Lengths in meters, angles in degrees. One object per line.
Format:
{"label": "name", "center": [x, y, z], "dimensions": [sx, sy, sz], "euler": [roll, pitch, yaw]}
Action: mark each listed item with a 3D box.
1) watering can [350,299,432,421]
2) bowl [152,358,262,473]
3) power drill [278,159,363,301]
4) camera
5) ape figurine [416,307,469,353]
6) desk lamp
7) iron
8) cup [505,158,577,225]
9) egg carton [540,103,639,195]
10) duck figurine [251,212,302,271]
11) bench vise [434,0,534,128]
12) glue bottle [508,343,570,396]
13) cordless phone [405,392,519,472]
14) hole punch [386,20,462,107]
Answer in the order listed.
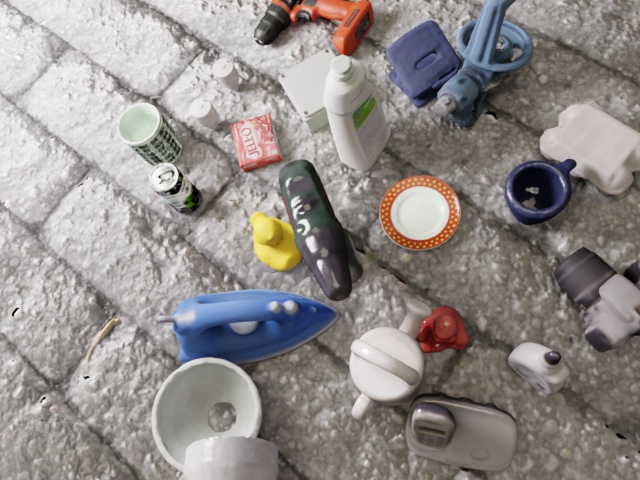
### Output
{"label": "watering can", "center": [0.093, 0.162, 0.781], "dimensions": [0.100, 0.194, 0.173], "euler": [7, 73, 13]}
{"label": "bowl", "center": [-0.160, 0.264, 0.858], "dimensions": [0.167, 0.075, 0.167], "euler": [-3, 71, 10]}
{"label": "power drill", "center": [0.008, 0.003, 0.842], "dimensions": [0.075, 0.209, 0.229], "euler": [-23, 69, 3]}
{"label": "camera", "center": [0.412, 0.064, 0.803], "dimensions": [0.143, 0.101, 0.136], "euler": [-38, 69, -3]}
{"label": "ape figurine", "center": [0.179, 0.130, 0.830], "dimensions": [0.077, 0.092, 0.076], "euler": [26, 79, 18]}
{"label": "desk lamp", "center": [-0.097, 0.360, 0.741], "dimensions": [0.118, 0.214, 0.203], "euler": [-9, 70, 8]}
{"label": "iron", "center": [-0.106, 0.116, 0.862], "dimensions": [0.258, 0.142, 0.118], "euler": [-10, 70, 8]}
{"label": "cup", "center": [0.332, -0.070, 0.866], "dimensions": [0.118, 0.095, 0.091], "euler": [-39, 69, -4]}
{"label": "egg carton", "center": [0.423, -0.141, 0.885], "dimensions": [0.150, 0.069, 0.107], "euler": [39, 83, 20]}
{"label": "duck figurine", "center": [-0.076, -0.002, 0.925], "dimensions": [0.077, 0.086, 0.104], "euler": [-37, 69, -3]}
{"label": "bench vise", "center": [0.260, -0.283, 0.883], "dimensions": [0.121, 0.220, 0.207], "euler": [19, 76, 16]}
{"label": "glue bottle", "center": [0.294, 0.164, 0.753], "dimensions": [0.037, 0.173, 0.078], "euler": [-45, 70, -6]}
{"label": "cordless phone", "center": [0.183, 0.247, 0.740], "dimensions": [0.147, 0.185, 0.094], "euler": [5, 73, 13]}
{"label": "hole punch", "center": [0.179, -0.300, 0.973], "dimensions": [0.108, 0.091, 0.101], "euler": [-36, 69, -2]}
